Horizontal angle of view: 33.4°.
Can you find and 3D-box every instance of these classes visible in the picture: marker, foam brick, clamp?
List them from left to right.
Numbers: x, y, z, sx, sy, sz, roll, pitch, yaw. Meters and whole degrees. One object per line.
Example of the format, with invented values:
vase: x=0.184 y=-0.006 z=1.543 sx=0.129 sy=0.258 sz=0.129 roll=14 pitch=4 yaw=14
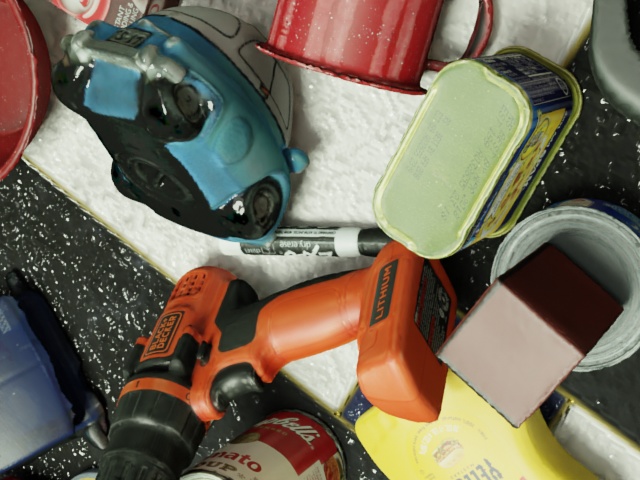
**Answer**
marker: x=-0.004 y=0.001 z=0.626 sx=0.121 sy=0.020 sz=0.020 roll=1 pitch=101 yaw=28
foam brick: x=0.101 y=0.043 z=0.506 sx=0.051 sy=0.078 sz=0.053 roll=42 pitch=119 yaw=14
clamp: x=0.174 y=-0.062 z=0.502 sx=0.120 sy=0.039 sz=0.171 roll=-41 pitch=78 yaw=10

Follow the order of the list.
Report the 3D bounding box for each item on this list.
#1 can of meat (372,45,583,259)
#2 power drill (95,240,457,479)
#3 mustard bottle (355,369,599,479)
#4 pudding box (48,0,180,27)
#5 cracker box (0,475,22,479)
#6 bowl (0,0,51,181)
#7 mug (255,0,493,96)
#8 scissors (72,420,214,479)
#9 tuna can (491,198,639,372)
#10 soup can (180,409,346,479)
can of meat: x=0.078 y=-0.044 z=0.535 sx=0.057 sy=0.083 sz=0.102 roll=35 pitch=115 yaw=17
power drill: x=-0.026 y=0.071 z=0.569 sx=0.188 sy=0.184 sz=0.057 roll=-14 pitch=128 yaw=26
mustard bottle: x=0.109 y=0.151 z=0.576 sx=0.096 sy=0.058 sz=0.191 roll=-39 pitch=82 yaw=24
pudding box: x=-0.119 y=-0.182 z=0.636 sx=0.090 sy=0.039 sz=0.114 roll=32 pitch=114 yaw=19
cracker box: x=-0.160 y=0.270 z=0.715 sx=0.214 sy=0.071 sz=0.164 roll=12 pitch=105 yaw=34
bowl: x=-0.230 y=-0.112 z=0.700 sx=0.162 sy=0.055 sz=0.162 roll=6 pitch=104 yaw=26
mug: x=0.033 y=-0.123 z=0.547 sx=0.117 sy=0.093 sz=0.081 roll=14 pitch=104 yaw=-7
scissors: x=-0.122 y=0.149 z=0.722 sx=0.096 sy=0.016 sz=0.202 roll=28 pitch=113 yaw=20
tuna can: x=0.134 y=0.022 z=0.549 sx=0.086 sy=0.033 sz=0.086 roll=6 pitch=104 yaw=27
soup can: x=-0.037 y=0.148 z=0.628 sx=0.069 sy=0.102 sz=0.068 roll=7 pitch=104 yaw=27
